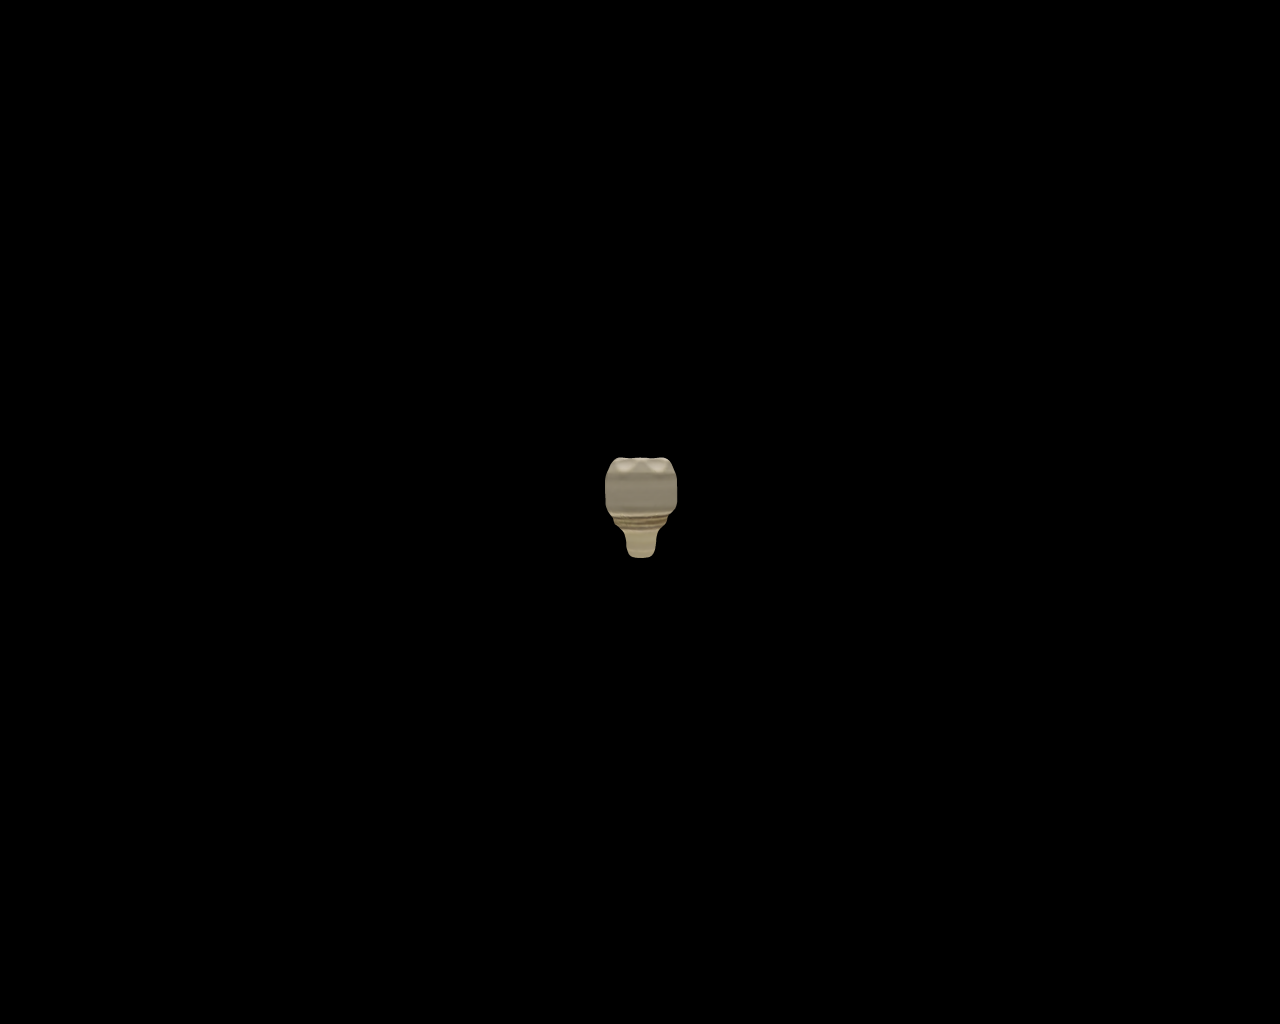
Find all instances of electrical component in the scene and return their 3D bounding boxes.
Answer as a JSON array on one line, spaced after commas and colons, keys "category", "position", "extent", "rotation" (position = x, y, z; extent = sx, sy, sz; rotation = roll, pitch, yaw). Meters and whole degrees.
[{"category": "electrical component", "position": [0.001, -0.003, 0.650], "extent": [0.043, 0.062, 0.043], "rotation": [0, 4, 0]}]
